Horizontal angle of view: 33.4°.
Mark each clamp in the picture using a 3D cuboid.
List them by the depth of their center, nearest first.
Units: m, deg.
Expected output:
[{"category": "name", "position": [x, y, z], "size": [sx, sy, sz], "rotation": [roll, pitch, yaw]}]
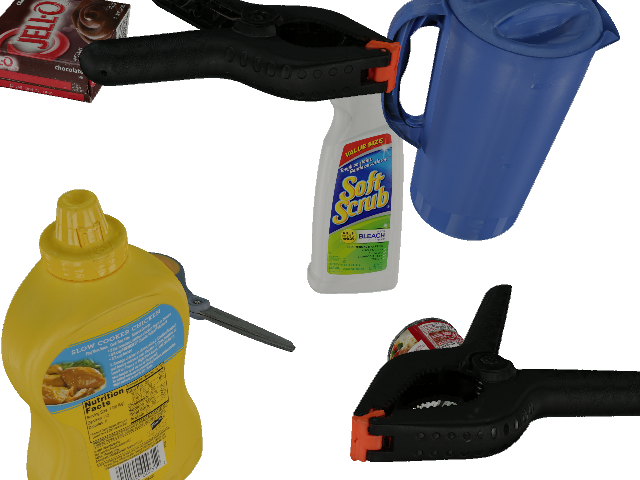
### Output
[{"category": "clamp", "position": [-0.045, -0.107, 0.596], "size": [0.171, 0.039, 0.120], "rotation": [15, 45, 15]}, {"category": "clamp", "position": [0.097, 0.082, 0.647], "size": [0.209, 0.036, 0.165], "rotation": [-12, 26, -28]}]

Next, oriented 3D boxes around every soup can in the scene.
[{"category": "soup can", "position": [0.106, 0.117, 0.884], "size": [0.068, 0.068, 0.102], "rotation": [0, 24, -20]}]

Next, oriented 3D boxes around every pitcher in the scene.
[{"category": "pitcher", "position": [0.141, -0.116, 0.942], "size": [0.149, 0.243, 0.144], "rotation": [38, 54, 23]}]

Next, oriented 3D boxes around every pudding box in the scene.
[{"category": "pudding box", "position": [-0.208, -0.156, 0.843], "size": [0.090, 0.039, 0.113], "rotation": [11, 35, 1]}]

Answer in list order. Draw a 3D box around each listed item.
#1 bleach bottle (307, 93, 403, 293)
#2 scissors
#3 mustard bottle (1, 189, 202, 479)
[{"category": "bleach bottle", "position": [0.035, -0.069, 1.115], "size": [0.102, 0.251, 0.068], "rotation": [-2, 25, -3]}, {"category": "scissors", "position": [-0.101, 0.046, 0.884], "size": [0.202, 0.016, 0.096], "rotation": [13, 25, 15]}, {"category": "mustard bottle", "position": [-0.112, 0.059, 0.544], "size": [0.096, 0.192, 0.058], "rotation": [-24, 42, -30]}]
